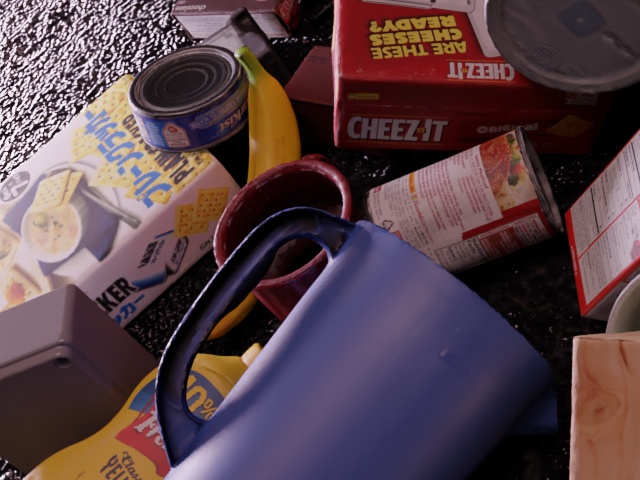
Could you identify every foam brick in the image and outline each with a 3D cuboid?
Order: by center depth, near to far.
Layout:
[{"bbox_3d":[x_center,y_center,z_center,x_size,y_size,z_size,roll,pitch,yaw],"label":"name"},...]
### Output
[{"bbox_3d":[0.022,-0.098,0.752,0.078,0.051,0.053,17,64,40],"label":"foam brick"}]

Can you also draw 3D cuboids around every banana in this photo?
[{"bbox_3d":[-0.045,-0.027,0.723,0.037,0.069,0.198,-8,73,52],"label":"banana"}]

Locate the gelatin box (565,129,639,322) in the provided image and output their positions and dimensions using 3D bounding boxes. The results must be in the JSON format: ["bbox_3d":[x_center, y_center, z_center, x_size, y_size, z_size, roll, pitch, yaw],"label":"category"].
[{"bbox_3d":[0.170,-0.008,0.570,0.089,0.030,0.073,122,155,-48],"label":"gelatin box"}]

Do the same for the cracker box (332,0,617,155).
[{"bbox_3d":[0.090,-0.155,0.700,0.164,0.072,0.213,1,53,-1],"label":"cracker box"}]

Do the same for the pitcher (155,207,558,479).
[{"bbox_3d":[-0.011,0.111,0.552,0.243,0.145,0.149,-49,45,-6],"label":"pitcher"}]

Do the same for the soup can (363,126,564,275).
[{"bbox_3d":[0.085,-0.017,0.637,0.102,0.068,0.068,-22,47,17],"label":"soup can"}]

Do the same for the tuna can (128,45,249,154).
[{"bbox_3d":[-0.091,-0.101,0.754,0.086,0.034,0.086,-9,42,9],"label":"tuna can"}]

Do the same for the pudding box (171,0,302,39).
[{"bbox_3d":[-0.059,-0.215,0.902,0.114,0.039,0.090,5,60,35],"label":"pudding box"}]

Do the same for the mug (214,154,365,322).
[{"bbox_3d":[-0.004,0.001,0.670,0.093,0.081,0.117,-10,52,26],"label":"mug"}]

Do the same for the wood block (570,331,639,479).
[{"bbox_3d":[0.148,0.140,0.396,0.091,0.090,0.206,0,88,33],"label":"wood block"}]

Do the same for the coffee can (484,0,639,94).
[{"bbox_3d":[0.157,-0.167,0.602,0.103,0.102,0.140,-4,47,30],"label":"coffee can"}]

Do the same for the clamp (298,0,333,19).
[{"bbox_3d":[0.066,-0.238,0.840,0.120,0.039,0.171,17,67,39],"label":"clamp"}]

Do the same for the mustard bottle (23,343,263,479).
[{"bbox_3d":[-0.082,0.125,0.634,0.191,0.058,0.096,-40,67,-3],"label":"mustard bottle"}]
